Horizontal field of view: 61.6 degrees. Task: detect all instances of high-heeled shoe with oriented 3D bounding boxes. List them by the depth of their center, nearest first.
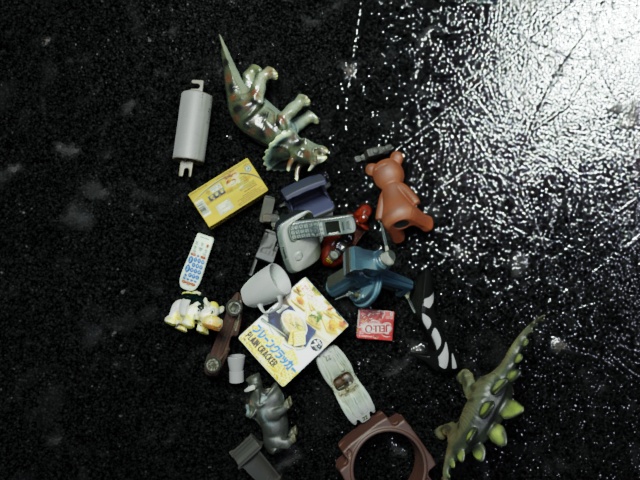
[{"bbox_3d":[0.298,0.203,1.332,0.145,0.086,0.248,12,86,-12],"label":"high-heeled shoe"}]

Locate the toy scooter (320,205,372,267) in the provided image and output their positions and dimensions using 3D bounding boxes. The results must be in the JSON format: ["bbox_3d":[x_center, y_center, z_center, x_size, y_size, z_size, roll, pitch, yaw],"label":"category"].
[{"bbox_3d":[0.069,-0.013,1.294,0.075,0.135,0.184,37,83,-4],"label":"toy scooter"}]

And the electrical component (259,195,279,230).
[{"bbox_3d":[-0.120,-0.066,1.299,0.045,0.102,0.078,14,93,-9],"label":"electrical component"}]

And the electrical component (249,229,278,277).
[{"bbox_3d":[-0.131,0.037,1.297,0.048,0.075,0.119,19,79,-4],"label":"electrical component"}]

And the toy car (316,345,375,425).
[{"bbox_3d":[0.061,0.350,1.299,0.073,0.056,0.201,-30,88,-8],"label":"toy car"}]

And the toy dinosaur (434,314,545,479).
[{"bbox_3d":[0.396,0.380,1.265,0.105,0.198,0.471,26,84,-7],"label":"toy dinosaur"}]

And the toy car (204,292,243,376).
[{"bbox_3d":[-0.221,0.221,1.263,0.053,0.089,0.202,21,81,-4],"label":"toy car"}]

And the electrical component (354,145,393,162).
[{"bbox_3d":[0.134,-0.218,1.356,0.094,0.063,0.021,-16,87,-7],"label":"electrical component"}]

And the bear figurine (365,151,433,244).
[{"bbox_3d":[0.190,-0.110,1.342,0.120,0.131,0.196,-26,54,24],"label":"bear figurine"}]

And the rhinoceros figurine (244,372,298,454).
[{"bbox_3d":[-0.119,0.405,1.271,0.112,0.073,0.190,-18,89,3],"label":"rhinoceros figurine"}]

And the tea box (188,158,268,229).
[{"bbox_3d":[-0.221,-0.111,1.303,0.170,0.068,0.098,-32,90,-9],"label":"tea box"}]

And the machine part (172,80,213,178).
[{"bbox_3d":[-0.308,-0.271,1.303,0.079,0.079,0.243,8,83,-6],"label":"machine part"}]

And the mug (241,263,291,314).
[{"bbox_3d":[-0.129,0.125,1.262,0.107,0.080,0.109,-30,64,24],"label":"mug"}]

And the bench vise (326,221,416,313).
[{"bbox_3d":[0.138,0.088,1.280,0.240,0.223,0.129,20,42,-31],"label":"bench vise"}]

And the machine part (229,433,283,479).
[{"bbox_3d":[-0.144,0.530,1.269,0.084,0.039,0.139,-39,88,-14],"label":"machine part"}]

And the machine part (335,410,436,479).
[{"bbox_3d":[0.155,0.531,1.280,0.201,0.087,0.201,-35,89,-10],"label":"machine part"}]

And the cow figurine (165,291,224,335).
[{"bbox_3d":[-0.275,0.163,1.234,0.068,0.168,0.098,43,56,-42],"label":"cow figurine"}]

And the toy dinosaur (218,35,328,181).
[{"bbox_3d":[-0.142,-0.306,1.312,0.405,0.131,0.192,38,81,4],"label":"toy dinosaur"}]

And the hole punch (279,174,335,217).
[{"bbox_3d":[-0.035,-0.113,1.292,0.142,0.116,0.092,-26,130,-2],"label":"hole punch"}]

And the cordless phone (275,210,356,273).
[{"bbox_3d":[-0.002,-0.003,1.233,0.184,0.089,0.146,-5,124,11],"label":"cordless phone"}]
